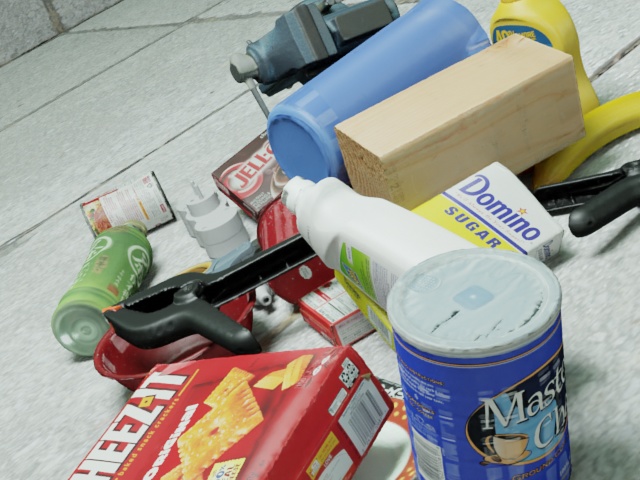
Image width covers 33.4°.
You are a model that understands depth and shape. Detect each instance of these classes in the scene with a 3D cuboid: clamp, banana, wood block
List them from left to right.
[{"bbox_3d":[-0.106,0.060,0.919,0.210,0.036,0.164,-15,25,24],"label":"clamp"},{"bbox_3d":[0.130,-0.099,0.985,0.206,0.090,0.091,-28,33,-14],"label":"wood block"},{"bbox_3d":[0.280,-0.105,1.053,0.197,0.037,0.070,-27,24,-9],"label":"banana"},{"bbox_3d":[0.274,-0.045,0.926,0.171,0.039,0.120,-19,21,9],"label":"clamp"}]

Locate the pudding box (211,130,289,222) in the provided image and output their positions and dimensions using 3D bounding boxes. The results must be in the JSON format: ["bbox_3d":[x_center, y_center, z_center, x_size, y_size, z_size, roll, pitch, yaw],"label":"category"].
[{"bbox_3d":[-0.056,-0.079,1.243,0.113,0.039,0.090,-40,56,-17],"label":"pudding box"}]

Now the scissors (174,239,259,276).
[{"bbox_3d":[-0.082,0.022,1.143,0.201,0.016,0.096,-27,26,-8],"label":"scissors"}]

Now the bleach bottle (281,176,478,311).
[{"bbox_3d":[0.062,0.015,0.814,0.068,0.102,0.251,-37,53,-24],"label":"bleach bottle"}]

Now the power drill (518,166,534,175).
[{"bbox_3d":[0.130,-0.050,1.049,0.187,0.057,0.185,-34,30,-25],"label":"power drill"}]

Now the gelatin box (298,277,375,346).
[{"bbox_3d":[0.034,0.055,0.954,0.089,0.030,0.073,-30,26,-15],"label":"gelatin box"}]

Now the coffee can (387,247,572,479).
[{"bbox_3d":[0.101,0.090,0.663,0.103,0.140,0.103,-8,31,5],"label":"coffee can"}]

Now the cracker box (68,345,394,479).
[{"bbox_3d":[-0.076,0.156,0.749,0.214,0.072,0.164,-11,32,42],"label":"cracker box"}]

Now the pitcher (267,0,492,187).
[{"bbox_3d":[0.058,-0.145,1.125,0.242,0.149,0.145,-36,64,-28],"label":"pitcher"}]

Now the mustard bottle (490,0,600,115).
[{"bbox_3d":[0.224,-0.195,1.097,0.058,0.191,0.096,-36,27,-25],"label":"mustard bottle"}]

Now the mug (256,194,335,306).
[{"bbox_3d":[-0.007,0.001,1.014,0.117,0.093,0.081,-53,21,22],"label":"mug"}]

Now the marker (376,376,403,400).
[{"bbox_3d":[0.060,0.119,0.812,0.020,0.020,0.121,-37,28,-28],"label":"marker"}]

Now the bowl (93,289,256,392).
[{"bbox_3d":[-0.123,0.097,0.977,0.162,0.055,0.162,-19,24,9],"label":"bowl"}]

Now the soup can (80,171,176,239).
[{"bbox_3d":[-0.242,-0.037,1.343,0.102,0.068,0.068,-26,24,-6],"label":"soup can"}]

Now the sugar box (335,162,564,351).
[{"bbox_3d":[0.109,0.012,0.909,0.176,0.048,0.093,-32,62,-12],"label":"sugar box"}]
